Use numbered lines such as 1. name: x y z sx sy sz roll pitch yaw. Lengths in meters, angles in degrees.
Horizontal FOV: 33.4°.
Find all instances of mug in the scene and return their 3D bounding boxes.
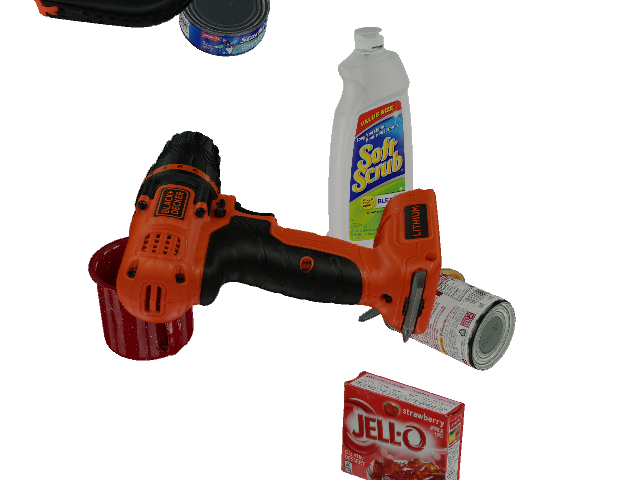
1. mug: -0.150 0.058 0.945 0.093 0.081 0.117 -19 36 -27

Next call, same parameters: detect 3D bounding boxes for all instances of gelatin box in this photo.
1. gelatin box: 0.058 0.143 0.772 0.089 0.073 0.030 14 21 33

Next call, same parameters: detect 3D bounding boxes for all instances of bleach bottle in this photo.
1. bleach bottle: 0.050 -0.107 1.173 0.102 0.251 0.068 -9 25 -11

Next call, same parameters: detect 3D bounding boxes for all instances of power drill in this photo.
1. power drill: -0.023 -0.007 0.662 0.187 0.057 0.184 6 34 -1

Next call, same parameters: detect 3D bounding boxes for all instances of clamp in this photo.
1. clamp: -0.084 -0.189 0.698 0.210 0.164 0.036 -31 -15 -10

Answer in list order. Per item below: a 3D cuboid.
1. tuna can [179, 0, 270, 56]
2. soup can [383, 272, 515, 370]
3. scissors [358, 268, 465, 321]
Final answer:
1. tuna can: -0.093 -0.218 1.021 0.086 0.086 0.034 0 -32 -11
2. soup can: 0.116 0.068 0.966 0.102 0.068 0.068 24 15 38
3. scissors: 0.093 0.052 1.290 0.201 0.016 0.096 -9 40 -40
